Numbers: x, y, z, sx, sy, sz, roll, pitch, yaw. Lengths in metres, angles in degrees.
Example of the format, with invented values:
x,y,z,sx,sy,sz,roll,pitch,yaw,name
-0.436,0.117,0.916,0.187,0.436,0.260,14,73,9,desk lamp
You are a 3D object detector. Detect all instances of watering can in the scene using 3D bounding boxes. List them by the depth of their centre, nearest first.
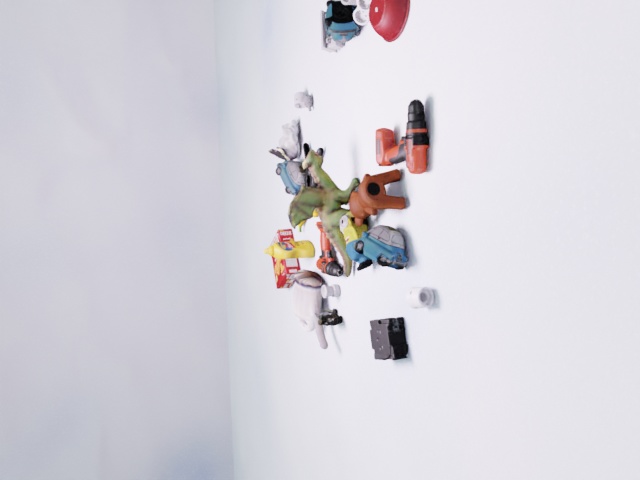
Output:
x,y,z,sx,sy,sz,roll,pitch,yaw,name
-0.032,0.240,1.898,0.351,0.104,0.222,-145,57,-63,watering can

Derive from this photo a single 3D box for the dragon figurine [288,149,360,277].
x,y,z,sx,sy,sz,roll,pitch,yaw,name
0.005,-0.082,1.621,0.122,0.243,0.411,-3,87,63,dragon figurine

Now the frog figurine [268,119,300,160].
x,y,z,sx,sy,sz,roll,pitch,yaw,name
-0.121,-0.408,2.112,0.161,0.122,0.136,-59,9,-13,frog figurine
